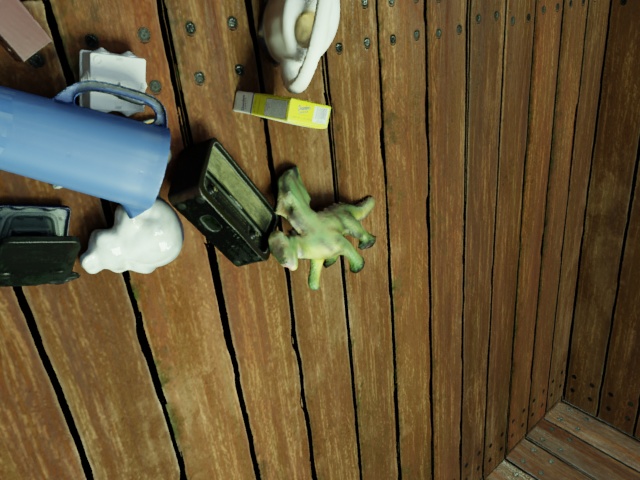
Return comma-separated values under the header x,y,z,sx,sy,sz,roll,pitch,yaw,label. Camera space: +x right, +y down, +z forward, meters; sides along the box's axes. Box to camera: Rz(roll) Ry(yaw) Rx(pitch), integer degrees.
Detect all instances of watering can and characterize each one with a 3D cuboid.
x,y,z,sx,sy,sz,roll,pitch,yaw,label
-0.022,-0.427,0.888,0.104,0.226,0.345,7,101,-25,watering can

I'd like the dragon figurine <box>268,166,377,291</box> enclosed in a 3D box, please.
x,y,z,sx,sy,sz,roll,pitch,yaw,label
0.003,-0.055,1.098,0.239,0.121,0.420,55,36,-22,dragon figurine

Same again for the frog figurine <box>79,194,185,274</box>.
x,y,z,sx,sy,sz,roll,pitch,yaw,label
-0.312,0.000,0.851,0.162,0.124,0.134,-36,147,-41,frog figurine
